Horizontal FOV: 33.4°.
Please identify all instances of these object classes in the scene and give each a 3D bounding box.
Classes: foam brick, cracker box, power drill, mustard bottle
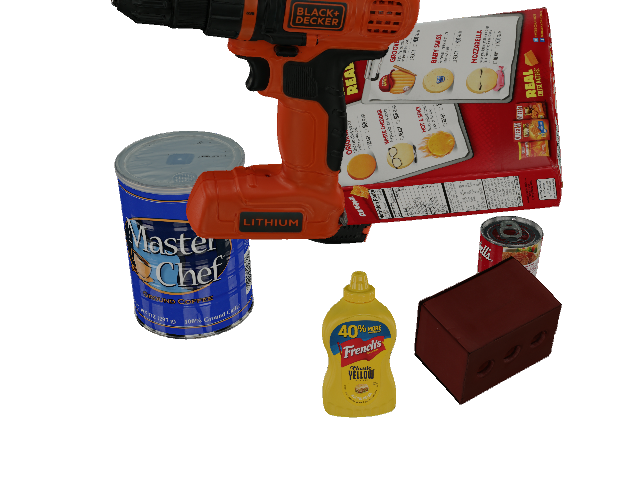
[{"bbox_3d":[0.106,0.057,0.679,0.078,0.053,0.051,-25,49,-23],"label":"foam brick"},{"bbox_3d":[0.088,-0.100,0.891,0.214,0.164,0.072,-5,-31,14],"label":"cracker box"},{"bbox_3d":[-0.041,-0.089,0.669,0.184,0.188,0.057,1,37,-12],"label":"power drill"},{"bbox_3d":[0.050,0.132,1.382,0.096,0.192,0.058,-2,18,-3],"label":"mustard bottle"}]

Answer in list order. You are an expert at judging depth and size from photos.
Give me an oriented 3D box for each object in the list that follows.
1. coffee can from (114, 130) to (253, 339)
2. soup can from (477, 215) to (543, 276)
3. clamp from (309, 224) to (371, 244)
[{"bbox_3d":[-0.109,-0.005,0.874,0.103,0.140,0.103,-1,30,1],"label":"coffee can"},{"bbox_3d":[0.208,0.033,1.186,0.068,0.102,0.068,0,29,0],"label":"soup can"},{"bbox_3d":[-0.040,-0.028,1.083,0.209,0.036,0.164,14,20,-18],"label":"clamp"}]
